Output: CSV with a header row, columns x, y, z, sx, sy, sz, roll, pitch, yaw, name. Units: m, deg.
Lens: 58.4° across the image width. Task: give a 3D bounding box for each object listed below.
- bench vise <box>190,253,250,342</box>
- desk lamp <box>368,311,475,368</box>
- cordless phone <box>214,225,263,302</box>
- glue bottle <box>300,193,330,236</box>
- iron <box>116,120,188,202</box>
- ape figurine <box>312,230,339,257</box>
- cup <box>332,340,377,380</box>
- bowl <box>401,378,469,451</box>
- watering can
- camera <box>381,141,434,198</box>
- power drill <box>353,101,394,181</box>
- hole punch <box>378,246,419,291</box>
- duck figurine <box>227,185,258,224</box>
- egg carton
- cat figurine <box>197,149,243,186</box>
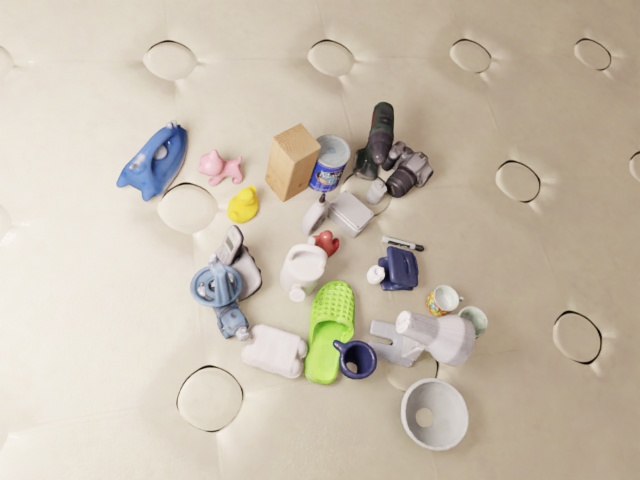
x,y,z,sx,sy,sz,roll,pitch,yaw,name
-0.211,0.123,1.317,0.207,0.219,0.122,41,63,8,bench vise
0.237,0.236,1.368,0.203,0.213,0.118,14,63,-6,desk lamp
-0.195,0.054,1.373,0.094,0.185,0.147,-29,74,-23,cordless phone
-0.006,-0.075,1.484,0.037,0.173,0.078,44,64,10,glue bottle
-0.419,-0.233,1.484,0.118,0.141,0.258,27,62,1,iron
0.014,0.005,1.496,0.078,0.092,0.076,24,62,0,ape figurine
0.071,0.289,1.372,0.117,0.095,0.092,36,63,6,cup
0.263,0.419,1.365,0.167,0.074,0.167,5,64,-10,bowl
-0.036,0.069,1.397,0.101,0.194,0.173,-4,66,-14,watering can
0.237,-0.198,1.638,0.143,0.100,0.137,40,63,8,camera
0.154,-0.258,1.587,0.075,0.208,0.229,13,63,-6,power drill
0.213,0.074,1.509,0.101,0.091,0.108,1,65,-12,hole punch
-0.200,-0.099,1.501,0.077,0.086,0.105,32,62,4,duck figurine
-0.106,0.263,1.359,0.150,0.069,0.107,18,62,-4,egg carton
-0.265,-0.197,1.515,0.128,0.117,0.067,-11,68,-17,cat figurine
